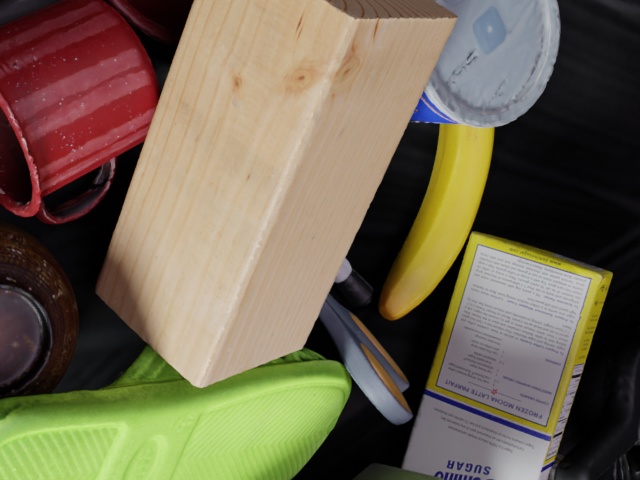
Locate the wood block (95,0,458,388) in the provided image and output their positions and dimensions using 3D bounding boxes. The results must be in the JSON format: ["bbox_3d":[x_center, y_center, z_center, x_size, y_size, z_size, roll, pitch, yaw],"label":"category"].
[{"bbox_3d":[-0.028,-0.039,0.540,0.090,0.090,0.206,-14,136,-51],"label":"wood block"}]

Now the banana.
[{"bbox_3d":[0.081,-0.043,0.709,0.069,0.037,0.198,8,93,-29],"label":"banana"}]

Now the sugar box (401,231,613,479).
[{"bbox_3d":[0.123,0.091,0.711,0.048,0.093,0.176,2,106,-64],"label":"sugar box"}]

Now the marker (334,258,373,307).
[{"bbox_3d":[-0.004,0.001,0.667,0.020,0.020,0.121,-51,121,-17],"label":"marker"}]

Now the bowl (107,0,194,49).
[{"bbox_3d":[-0.066,-0.179,0.573,0.161,0.055,0.162,-4,97,-30],"label":"bowl"}]

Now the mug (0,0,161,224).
[{"bbox_3d":[-0.132,-0.061,0.536,0.081,0.093,0.117,-34,133,-31],"label":"mug"}]

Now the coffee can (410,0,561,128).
[{"bbox_3d":[0.051,-0.118,0.613,0.102,0.141,0.103,-6,100,-33],"label":"coffee can"}]

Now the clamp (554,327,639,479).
[{"bbox_3d":[0.224,0.141,0.787,0.164,0.036,0.209,53,47,-40],"label":"clamp"}]

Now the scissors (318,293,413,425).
[{"bbox_3d":[0.000,0.041,0.641,0.016,0.096,0.201,-37,123,8],"label":"scissors"}]
